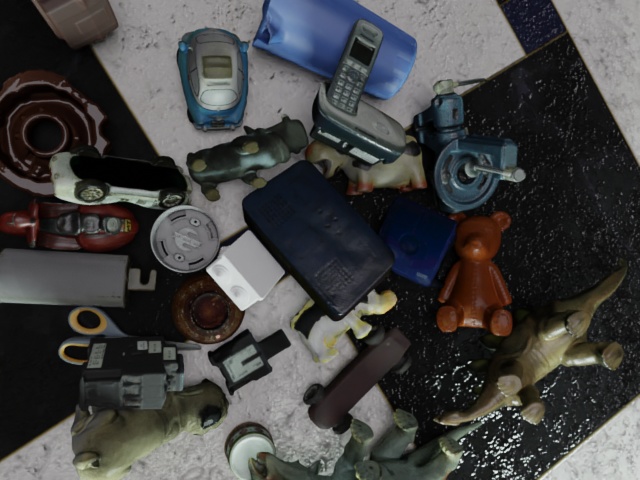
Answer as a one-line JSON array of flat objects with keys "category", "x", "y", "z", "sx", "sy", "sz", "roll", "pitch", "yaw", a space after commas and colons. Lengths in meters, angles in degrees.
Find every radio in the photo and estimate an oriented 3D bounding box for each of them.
[{"category": "radio", "x": -0.002, "y": -0.002, "z": 0.820, "sx": 0.131, "sy": 0.073, "sz": 0.229, "roll": -40, "pitch": 81, "yaw": -13}]

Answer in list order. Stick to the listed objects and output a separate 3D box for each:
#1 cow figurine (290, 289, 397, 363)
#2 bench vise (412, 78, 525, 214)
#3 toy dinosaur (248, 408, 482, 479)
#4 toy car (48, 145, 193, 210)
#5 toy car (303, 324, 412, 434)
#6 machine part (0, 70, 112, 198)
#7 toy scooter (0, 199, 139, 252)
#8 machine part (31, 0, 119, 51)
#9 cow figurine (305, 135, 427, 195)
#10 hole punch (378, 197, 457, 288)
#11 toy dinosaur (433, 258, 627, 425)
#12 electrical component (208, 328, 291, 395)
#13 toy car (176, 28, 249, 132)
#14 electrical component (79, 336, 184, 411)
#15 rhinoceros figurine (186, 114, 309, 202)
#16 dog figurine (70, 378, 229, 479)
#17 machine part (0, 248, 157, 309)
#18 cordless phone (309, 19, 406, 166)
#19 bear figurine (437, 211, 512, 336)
[{"category": "cow figurine", "x": 0.038, "y": 0.114, "z": 0.862, "sx": 0.167, "sy": 0.068, "sz": 0.098, "roll": -36, "pitch": 88, "yaw": -13}, {"category": "bench vise", "x": 0.234, "y": -0.140, "z": 0.835, "sx": 0.129, "sy": 0.241, "sz": 0.223, "roll": -2, "pitch": 105, "yaw": -17}, {"category": "toy dinosaur", "x": 0.092, "y": 0.375, "z": 0.835, "sx": 0.404, "sy": 0.131, "sz": 0.192, "roll": 10, "pitch": 118, "yaw": -33}, {"category": "toy car", "x": -0.274, "y": -0.084, "z": 0.761, "sx": 0.201, "sy": 0.056, "sz": 0.073, "roll": 2, "pitch": 57, "yaw": -44}, {"category": "toy car", "x": 0.062, "y": 0.221, "z": 0.868, "sx": 0.202, "sy": 0.053, "sz": 0.089, "roll": -46, "pitch": 103, "yaw": -6}, {"category": "machine part", "x": -0.393, "y": -0.148, "z": 0.774, "sx": 0.179, "sy": 0.056, "sz": 0.179, "roll": 0, "pitch": 90, "yaw": -13}, {"category": "toy scooter", "x": -0.349, "y": -0.022, "z": 0.739, "sx": 0.184, "sy": 0.135, "sz": 0.075, "roll": 1, "pitch": 87, "yaw": -14}, {"category": "machine part", "x": -0.367, "y": -0.370, "z": 0.711, "sx": 0.087, "sy": 0.201, "sz": 0.201, "roll": -33, "pitch": 96, "yaw": -10}, {"category": "cow figurine", "x": 0.072, "y": -0.137, "z": 0.865, "sx": 0.195, "sy": 0.085, "sz": 0.127, "roll": -2, "pitch": 87, "yaw": -16}, {"category": "hole punch", "x": 0.150, "y": 0.002, "z": 0.856, "sx": 0.142, "sy": 0.092, "sz": 0.115, "roll": 26, "pitch": 80, "yaw": 16}, {"category": "toy dinosaur", "x": 0.368, "y": 0.156, "z": 0.867, "sx": 0.471, "sy": 0.198, "sz": 0.105, "roll": -30, "pitch": 94, "yaw": -12}, {"category": "electrical component", "x": -0.107, "y": 0.176, "z": 0.833, "sx": 0.119, "sy": 0.048, "sz": 0.074, "roll": -33, "pitch": 97, "yaw": -12}, {"category": "toy car", "x": -0.160, "y": -0.249, "z": 0.807, "sx": 0.109, "sy": 0.103, "sz": 0.161, "roll": -3, "pitch": 87, "yaw": -12}, {"category": "electrical component", "x": -0.259, "y": 0.183, "z": 0.752, "sx": 0.134, "sy": 0.115, "sz": 0.058, "roll": 3, "pitch": 108, "yaw": -15}, {"category": "rhinoceros figurine", "x": -0.109, "y": -0.127, "z": 0.817, "sx": 0.190, "sy": 0.112, "sz": 0.073, "roll": -21, "pitch": 117, "yaw": 0}, {"category": "dog figurine", "x": -0.226, "y": 0.257, "z": 0.746, "sx": 0.191, "sy": 0.172, "sz": 0.121, "roll": -13, "pitch": 103, "yaw": -6}, {"category": "machine part", "x": -0.360, "y": 0.055, "z": 0.764, "sx": 0.243, "sy": 0.079, "sz": 0.079, "roll": 5, "pitch": 87, "yaw": -14}, {"category": "cordless phone", "x": 0.074, "y": -0.213, "z": 0.782, "sx": 0.146, "sy": 0.089, "sz": 0.184, "roll": 24, "pitch": 81, "yaw": -16}, {"category": "bear figurine", "x": 0.258, "y": 0.048, "z": 0.883, "sx": 0.120, "sy": 0.132, "sz": 0.195, "roll": 5, "pitch": 94, "yaw": 15}]
